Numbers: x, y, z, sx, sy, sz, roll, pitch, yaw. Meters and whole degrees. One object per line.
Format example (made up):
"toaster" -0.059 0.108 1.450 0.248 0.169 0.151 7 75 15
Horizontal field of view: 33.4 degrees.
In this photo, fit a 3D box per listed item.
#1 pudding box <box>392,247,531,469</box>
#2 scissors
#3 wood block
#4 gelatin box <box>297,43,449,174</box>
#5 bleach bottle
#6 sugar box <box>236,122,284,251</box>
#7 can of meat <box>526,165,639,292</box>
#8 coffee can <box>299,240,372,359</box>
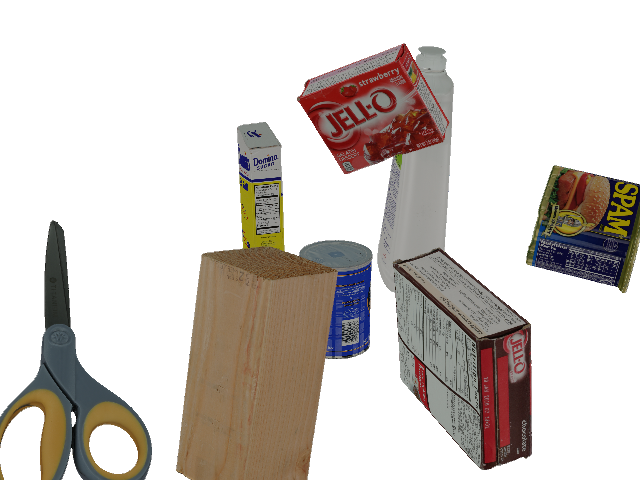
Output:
"pudding box" 0.084 0.068 0.638 0.039 0.090 0.114 -14 27 -19
"scissors" -0.136 0.071 0.626 0.096 0.201 0.016 14 -45 -8
"wood block" -0.059 0.118 0.958 0.090 0.206 0.090 19 17 38
"gelatin box" 0.039 -0.095 0.784 0.089 0.073 0.030 -16 32 30
"bleach bottle" 0.105 -0.075 1.119 0.068 0.251 0.102 0 26 -8
"sugar box" -0.074 -0.049 1.323 0.048 0.176 0.093 -9 25 -11
"can of meat" 0.225 -0.013 0.893 0.084 0.057 0.102 14 45 15
"coffee can" 0.021 0.083 1.512 0.103 0.140 0.103 0 21 0
